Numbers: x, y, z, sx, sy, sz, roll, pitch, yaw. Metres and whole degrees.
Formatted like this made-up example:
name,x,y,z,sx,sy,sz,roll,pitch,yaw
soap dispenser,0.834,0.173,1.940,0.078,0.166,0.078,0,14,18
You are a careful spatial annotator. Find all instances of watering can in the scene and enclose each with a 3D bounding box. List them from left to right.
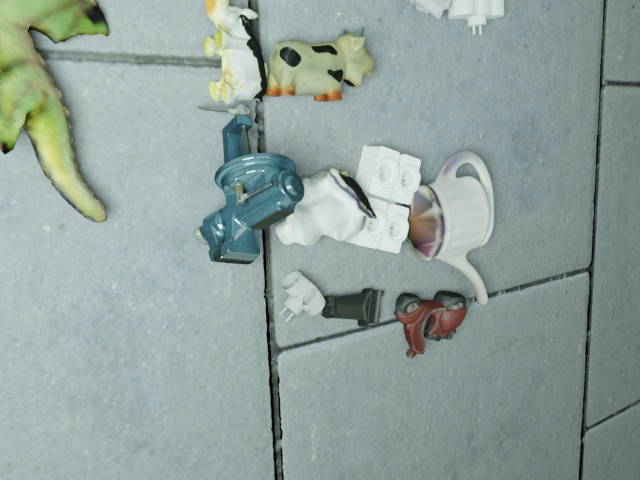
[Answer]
name,x,y,z,sx,sy,sz,roll,pitch,yaw
watering can,0.280,-0.007,1.066,0.225,0.104,0.344,-11,103,-30

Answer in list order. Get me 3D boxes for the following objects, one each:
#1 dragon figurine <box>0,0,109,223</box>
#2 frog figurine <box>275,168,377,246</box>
name,x,y,z,sx,sy,sz,roll,pitch,yaw
dragon figurine,-0.364,-0.233,0.647,0.403,0.122,0.246,49,64,-35
frog figurine,0.003,-0.046,0.907,0.158,0.125,0.136,-38,119,19
